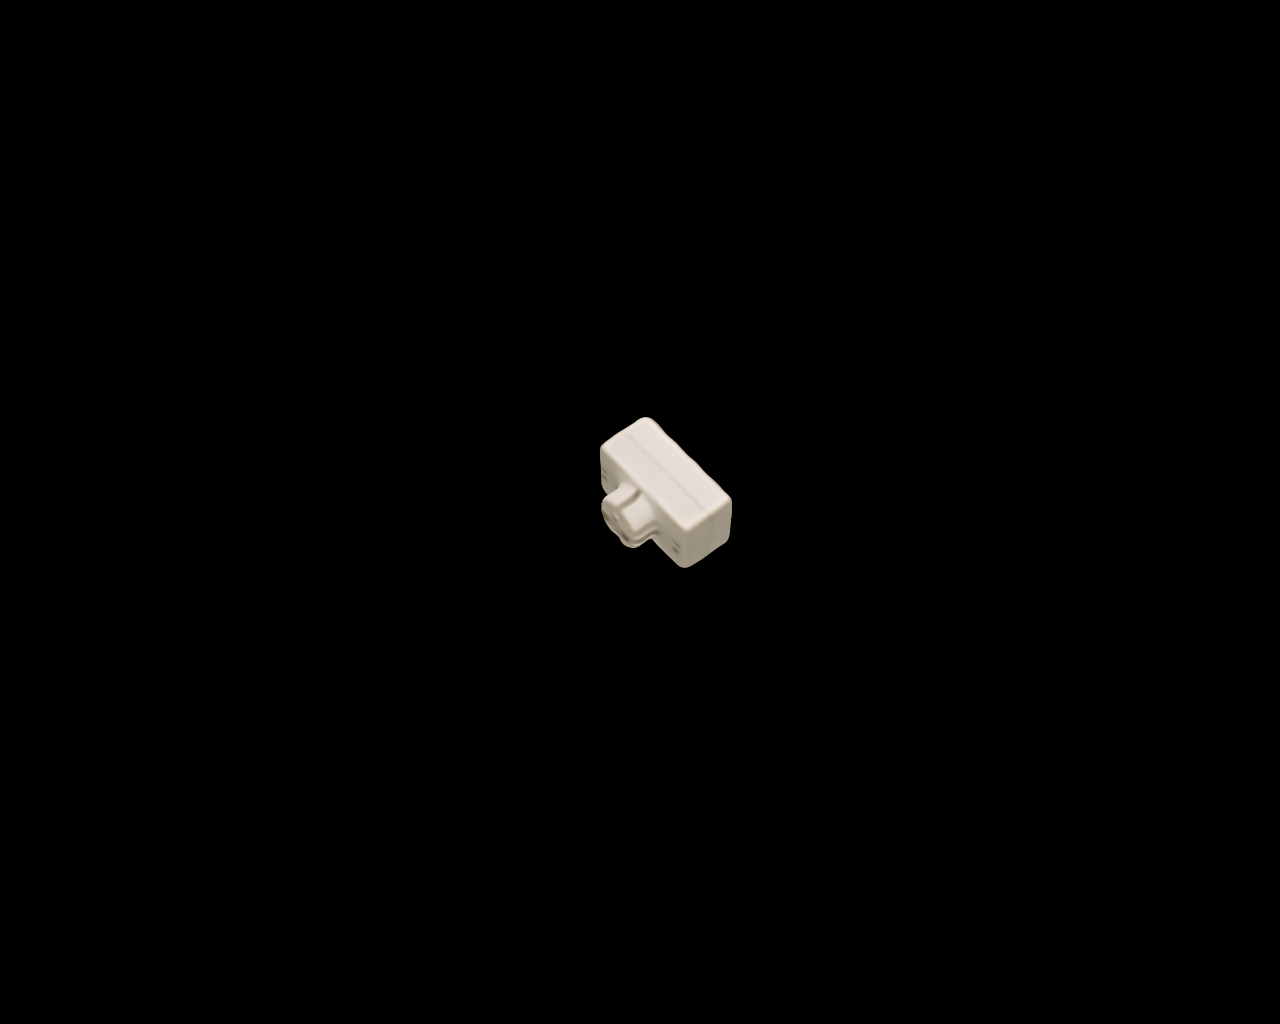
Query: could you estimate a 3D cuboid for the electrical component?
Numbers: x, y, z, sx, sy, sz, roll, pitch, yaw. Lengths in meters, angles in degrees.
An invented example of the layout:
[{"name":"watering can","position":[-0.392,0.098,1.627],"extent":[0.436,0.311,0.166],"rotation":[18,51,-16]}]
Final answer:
[{"name":"electrical component","position":[0.001,-0.003,0.650],"extent":[0.076,0.083,0.047],"rotation":[-33,-28,-20]}]
